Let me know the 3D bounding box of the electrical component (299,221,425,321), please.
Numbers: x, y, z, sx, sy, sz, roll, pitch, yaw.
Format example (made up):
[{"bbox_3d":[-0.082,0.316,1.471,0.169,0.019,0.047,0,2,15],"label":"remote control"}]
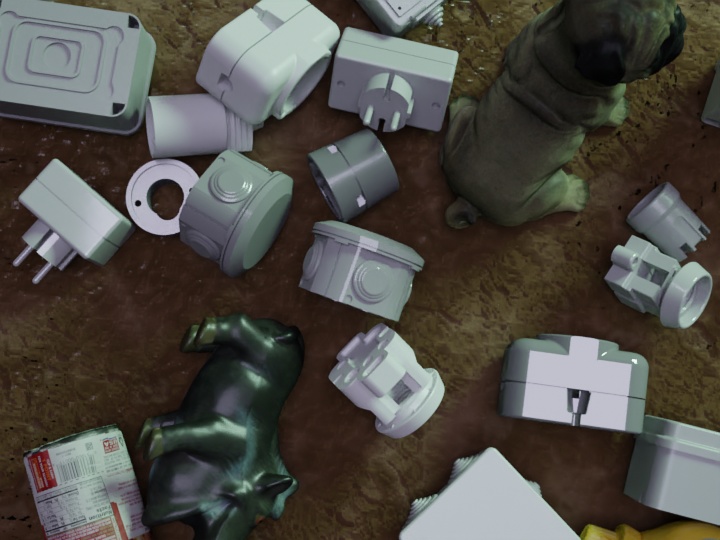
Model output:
[{"bbox_3d":[0.000,0.000,0.739,0.080,0.080,0.051,19,88,3],"label":"electrical component"}]

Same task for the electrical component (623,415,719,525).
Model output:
[{"bbox_3d":[0.243,0.139,0.721,0.113,0.078,0.057,14,86,2],"label":"electrical component"}]

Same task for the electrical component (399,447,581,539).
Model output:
[{"bbox_3d":[0.086,0.181,0.731,0.100,0.048,0.099,-43,85,-5],"label":"electrical component"}]

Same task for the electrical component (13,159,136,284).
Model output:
[{"bbox_3d":[-0.211,-0.026,0.758,0.066,0.047,0.076,41,85,5],"label":"electrical component"}]

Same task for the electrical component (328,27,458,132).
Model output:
[{"bbox_3d":[0.020,-0.122,0.753,0.083,0.047,0.075,13,46,2],"label":"electrical component"}]

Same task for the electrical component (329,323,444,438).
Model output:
[{"bbox_3d":[0.020,0.077,0.734,0.058,0.078,0.057,-46,106,-5],"label":"electrical component"}]

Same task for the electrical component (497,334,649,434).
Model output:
[{"bbox_3d":[0.147,0.077,0.741,0.095,0.053,0.059,8,83,1],"label":"electrical component"}]

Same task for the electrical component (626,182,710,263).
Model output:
[{"bbox_3d":[0.219,-0.033,0.763,0.046,0.040,0.040,45,85,-1],"label":"electrical component"}]

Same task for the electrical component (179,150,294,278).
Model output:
[{"bbox_3d":[-0.085,-0.039,0.744,0.051,0.080,0.080,31,84,9],"label":"electrical component"}]

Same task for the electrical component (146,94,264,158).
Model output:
[{"bbox_3d":[-0.109,-0.104,0.768,0.081,0.043,0.043,-6,82,-18],"label":"electrical component"}]

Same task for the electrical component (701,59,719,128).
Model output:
[{"bbox_3d":[0.307,-0.121,0.739,0.109,0.108,0.056,19,86,2],"label":"electrical component"}]

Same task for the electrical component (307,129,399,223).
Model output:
[{"bbox_3d":[-0.004,-0.068,0.760,0.047,0.055,0.055,-28,84,-7],"label":"electrical component"}]

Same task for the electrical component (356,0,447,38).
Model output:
[{"bbox_3d":[0.027,-0.212,0.778,0.062,0.061,0.096,-39,92,-4],"label":"electrical component"}]

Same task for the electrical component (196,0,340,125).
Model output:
[{"bbox_3d":[-0.060,-0.148,0.754,0.059,0.053,0.095,40,51,5],"label":"electrical component"}]

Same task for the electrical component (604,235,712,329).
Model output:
[{"bbox_3d":[0.208,0.011,0.742,0.055,0.066,0.048,30,83,37],"label":"electrical component"}]

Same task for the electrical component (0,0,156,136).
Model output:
[{"bbox_3d":[-0.209,-0.144,0.768,0.113,0.057,0.078,8,83,1],"label":"electrical component"}]
